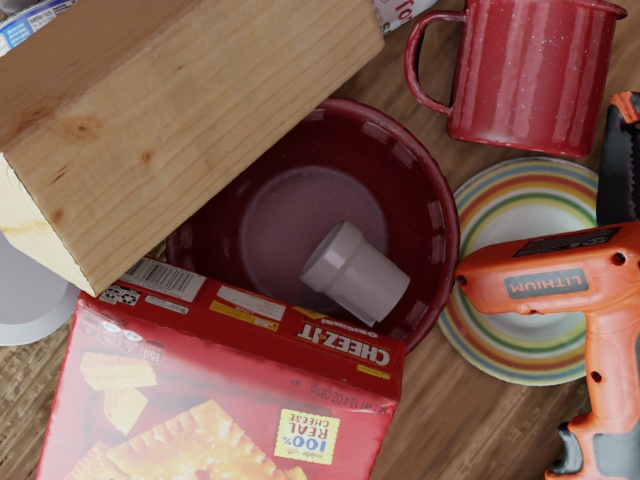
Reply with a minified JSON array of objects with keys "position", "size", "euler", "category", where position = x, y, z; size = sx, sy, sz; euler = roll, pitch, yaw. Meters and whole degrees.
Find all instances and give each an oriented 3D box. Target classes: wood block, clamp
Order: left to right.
[{"position":[-0.076,-0.081,0.535],"size":[0.205,0.091,0.090],"euler":[-43,131,-22],"category":"wood block"},{"position":[0.202,0.020,0.576],"size":[0.165,0.036,0.210],"euler":[-37,74,32],"category":"clamp"}]

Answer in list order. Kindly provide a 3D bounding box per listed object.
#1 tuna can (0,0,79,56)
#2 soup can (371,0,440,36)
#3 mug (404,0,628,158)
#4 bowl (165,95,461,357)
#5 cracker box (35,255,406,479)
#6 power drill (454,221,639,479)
[{"position":[-0.142,-0.108,0.590],"size":[0.086,0.086,0.034],"euler":[-26,92,1],"category":"tuna can"},{"position":[0.053,-0.164,0.596],"size":[0.102,0.068,0.068],"euler":[-32,91,1],"category":"soup can"},{"position":[0.103,-0.092,0.586],"size":[0.117,0.093,0.081],"euler":[8,96,-8],"category":"mug"},{"position":[-0.004,0.001,0.606],"size":[0.162,0.055,0.162],"euler":[0,91,0],"category":"bowl"},{"position":[-0.065,0.130,0.566],"size":[0.164,0.072,0.214],"euler":[18,113,1],"category":"cracker box"},{"position":[0.132,0.092,0.572],"size":[0.185,0.057,0.187],"euler":[-12,100,29],"category":"power drill"}]
